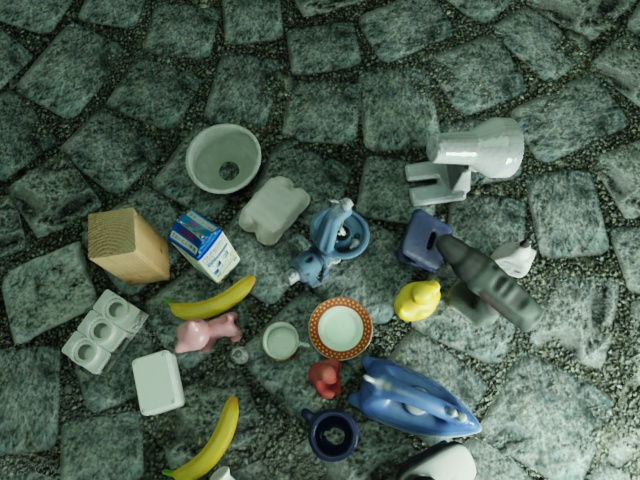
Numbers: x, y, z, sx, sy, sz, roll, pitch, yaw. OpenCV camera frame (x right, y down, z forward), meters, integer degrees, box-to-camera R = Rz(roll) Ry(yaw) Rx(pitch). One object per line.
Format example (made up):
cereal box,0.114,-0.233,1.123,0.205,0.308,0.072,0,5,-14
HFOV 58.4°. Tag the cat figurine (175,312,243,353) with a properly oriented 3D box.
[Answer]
cat figurine,-0.225,0.179,1.131,0.128,0.118,0.067,-23,72,-5

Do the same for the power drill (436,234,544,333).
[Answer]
power drill,0.302,0.093,1.085,0.229,0.208,0.076,37,77,14

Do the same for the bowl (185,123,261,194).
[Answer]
bowl,-0.207,-0.169,1.269,0.167,0.075,0.167,-1,71,3

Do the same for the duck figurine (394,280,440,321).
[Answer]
duck figurine,0.197,0.115,1.147,0.104,0.086,0.077,-32,73,-7

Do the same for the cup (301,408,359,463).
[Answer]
cup,0.015,0.357,1.071,0.117,0.095,0.092,33,76,13

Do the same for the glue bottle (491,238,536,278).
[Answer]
glue bottle,0.385,0.028,1.121,0.078,0.173,0.037,21,74,10

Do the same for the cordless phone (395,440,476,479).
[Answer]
cordless phone,0.207,0.414,0.995,0.147,0.185,0.094,-31,72,-7

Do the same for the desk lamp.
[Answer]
desk lamp,0.287,-0.159,1.167,0.203,0.213,0.118,-9,71,0

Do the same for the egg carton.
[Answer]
egg carton,-0.099,-0.064,1.231,0.107,0.069,0.150,36,77,14

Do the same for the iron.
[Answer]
iron,0.186,0.300,1.057,0.258,0.141,0.119,19,74,9

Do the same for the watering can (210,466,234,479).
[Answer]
watering can,-0.130,0.477,0.986,0.172,0.194,0.101,32,76,13

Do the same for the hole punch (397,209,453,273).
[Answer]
hole punch,0.220,0.001,1.182,0.101,0.091,0.109,19,74,9

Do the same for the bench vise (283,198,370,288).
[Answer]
bench vise,0.021,0.010,1.121,0.121,0.220,0.207,27,75,12

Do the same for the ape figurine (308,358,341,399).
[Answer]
ape figurine,0.013,0.262,1.105,0.076,0.092,0.078,31,76,13
